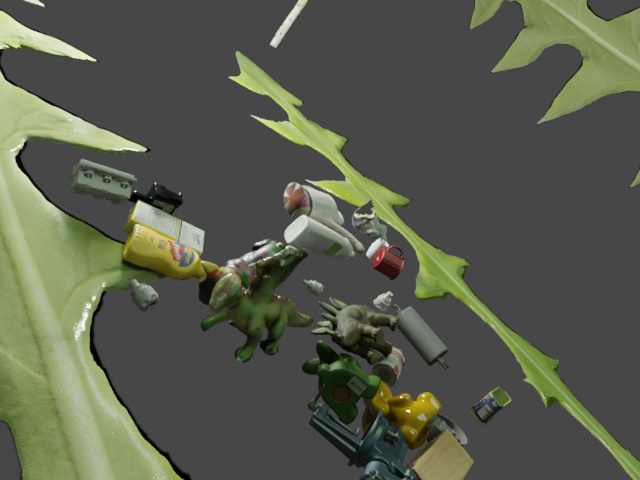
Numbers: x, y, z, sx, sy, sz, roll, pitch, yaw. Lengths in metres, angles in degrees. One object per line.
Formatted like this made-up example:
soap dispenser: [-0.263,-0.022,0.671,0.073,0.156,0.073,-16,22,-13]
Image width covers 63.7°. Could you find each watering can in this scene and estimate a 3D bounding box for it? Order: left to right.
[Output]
watering can: [0.005,-0.088,1.754,0.223,0.102,0.354,14,29,-43]

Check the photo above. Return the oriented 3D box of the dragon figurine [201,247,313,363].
dragon figurine: [-0.094,0.122,1.087,0.124,0.239,0.411,44,25,25]

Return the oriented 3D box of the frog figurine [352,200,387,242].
frog figurine: [0.195,-0.054,2.018,0.140,0.123,0.156,-120,-174,-57]
